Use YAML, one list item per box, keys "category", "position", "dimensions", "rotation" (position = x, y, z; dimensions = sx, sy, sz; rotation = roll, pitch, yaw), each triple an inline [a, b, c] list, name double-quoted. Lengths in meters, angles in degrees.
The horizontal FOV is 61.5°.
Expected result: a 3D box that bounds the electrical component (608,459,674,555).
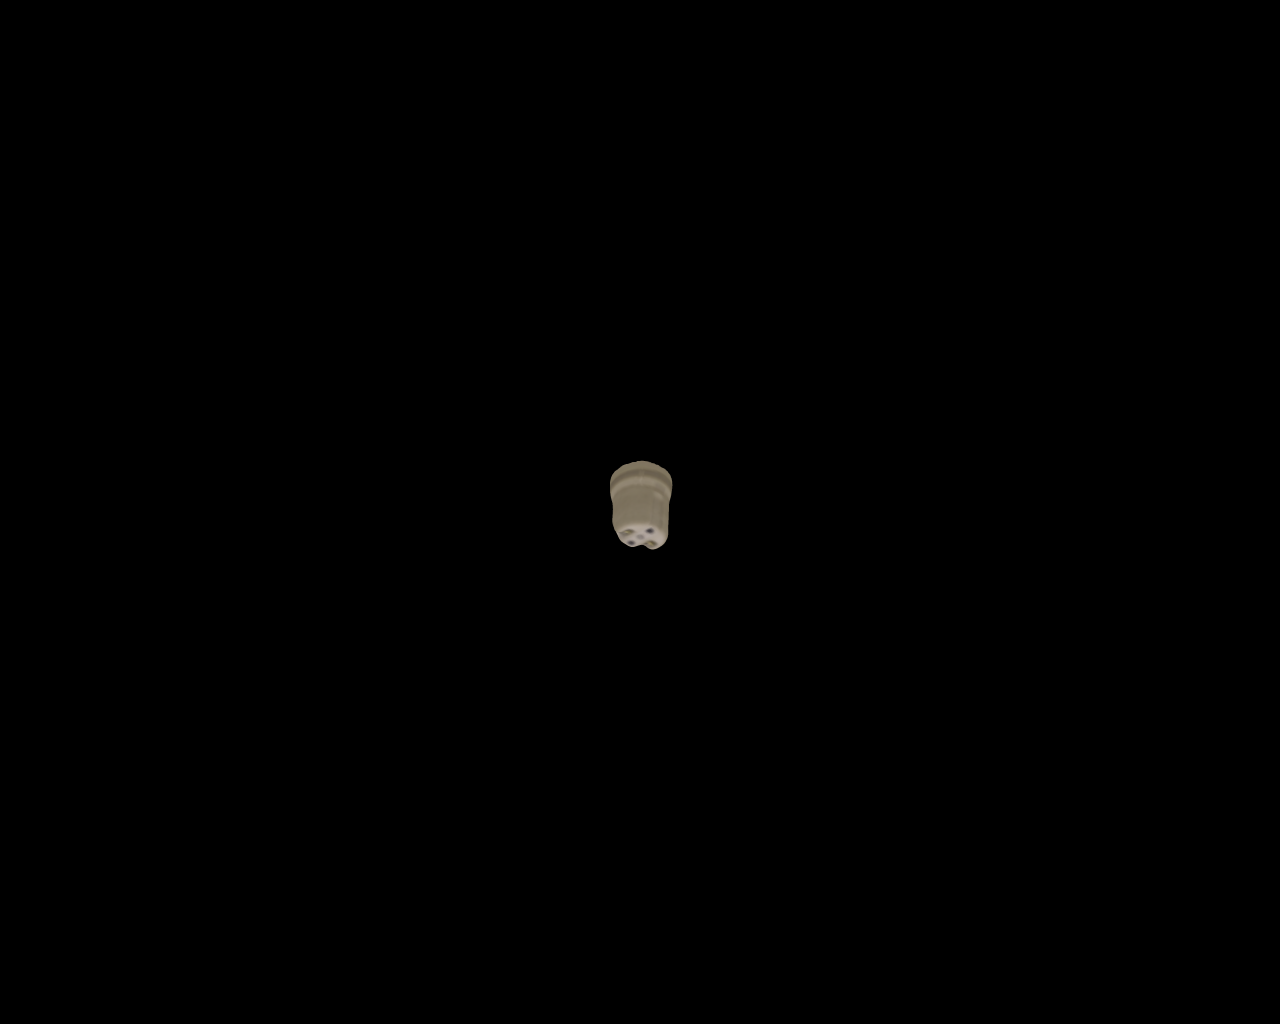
- category: "electrical component"
  position: [0.001, -0.003, 0.650]
  dimensions: [0.040, 0.046, 0.040]
  rotation: [0, -37, 0]
